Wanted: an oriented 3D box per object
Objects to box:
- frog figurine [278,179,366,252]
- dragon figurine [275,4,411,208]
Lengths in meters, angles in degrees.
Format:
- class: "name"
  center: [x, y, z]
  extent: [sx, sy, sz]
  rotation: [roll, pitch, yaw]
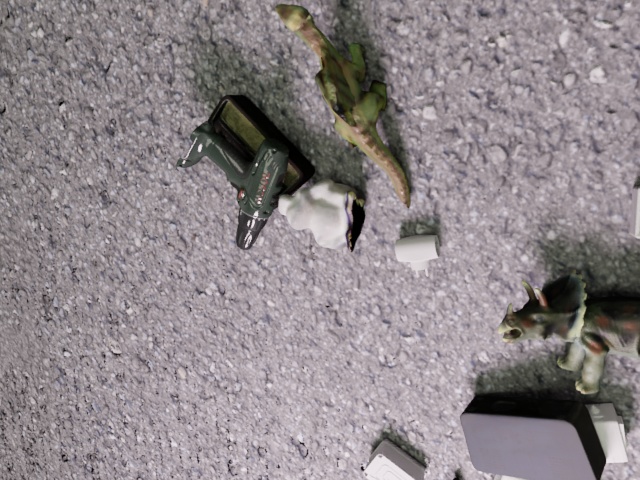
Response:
- class: "frog figurine"
  center: [0.003, -0.051, 1.006]
  extent: [0.160, 0.125, 0.134]
  rotation: [8, 124, 26]
- class: "dragon figurine"
  center: [0.048, -0.224, 0.877]
  extent: [0.121, 0.245, 0.410]
  rotation: [-30, 89, 22]
